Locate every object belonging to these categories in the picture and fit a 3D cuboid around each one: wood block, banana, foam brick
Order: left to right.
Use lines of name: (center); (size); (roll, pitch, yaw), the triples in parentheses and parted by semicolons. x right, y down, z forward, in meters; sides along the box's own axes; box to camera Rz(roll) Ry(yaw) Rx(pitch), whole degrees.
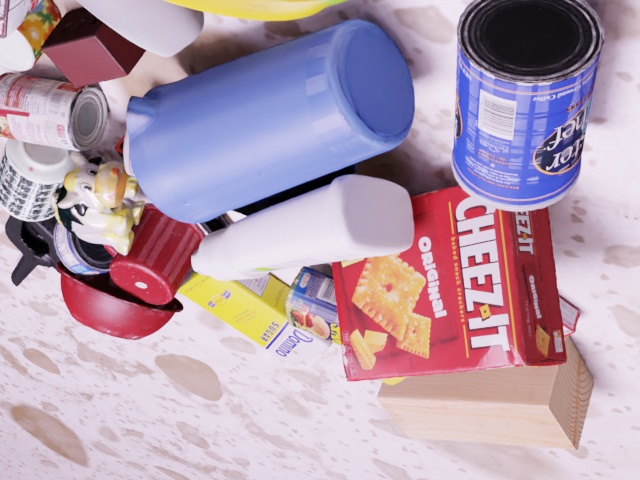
foam brick: (-0.204, -0.180, 0.976); (0.078, 0.053, 0.051); (-5, 137, 37)
banana: (-0.078, -0.202, 0.829); (0.197, 0.037, 0.070); (6, 162, -16)
wood block: (0.180, 0.164, 1.169); (0.207, 0.090, 0.090); (-4, 138, 36)

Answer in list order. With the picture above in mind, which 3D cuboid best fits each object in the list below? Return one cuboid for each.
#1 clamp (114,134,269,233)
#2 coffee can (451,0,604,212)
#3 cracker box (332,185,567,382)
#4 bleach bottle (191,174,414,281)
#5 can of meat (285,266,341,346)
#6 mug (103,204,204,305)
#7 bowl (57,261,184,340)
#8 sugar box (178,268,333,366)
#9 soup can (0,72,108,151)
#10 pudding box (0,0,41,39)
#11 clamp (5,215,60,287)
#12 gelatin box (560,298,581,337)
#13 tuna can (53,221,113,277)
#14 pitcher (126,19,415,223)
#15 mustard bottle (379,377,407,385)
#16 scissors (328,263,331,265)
clamp: (-0.131, -0.058, 1.110); (0.171, 0.039, 0.120); (38, 145, -19)
coffee can: (0.151, -0.104, 0.799); (0.103, 0.102, 0.140); (15, 146, 16)
cracker box: (0.108, 0.041, 0.975); (0.071, 0.164, 0.214); (0, 171, -44)
bleach bottle: (-0.037, 0.000, 0.999); (0.251, 0.068, 0.102); (-14, 167, 43)
can of meat: (0.011, 0.076, 1.179); (0.084, 0.057, 0.102); (21, 160, 10)
mug: (-0.197, 0.013, 1.215); (0.117, 0.081, 0.093); (38, 146, -19)
bowl: (-0.249, 0.078, 1.290); (0.162, 0.055, 0.162); (21, -175, -2)
sugar box: (-0.072, 0.080, 1.261); (0.176, 0.048, 0.094); (37, 145, -15)
soup can: (-0.276, -0.130, 1.080); (0.102, 0.068, 0.068); (11, 145, 20)
pudding box: (-0.239, -0.231, 0.871); (0.039, 0.113, 0.090); (29, 147, -2)
clamp: (-0.338, 0.021, 1.363); (0.164, 0.036, 0.210); (18, 146, 10)
gelatin box: (0.205, 0.070, 1.077); (0.089, 0.030, 0.073); (34, 146, -15)
tuna can: (-0.263, -0.002, 1.236); (0.034, 0.086, 0.086); (-16, 130, 43)
pitcher: (-0.035, -0.097, 0.921); (0.243, 0.149, 0.145); (-14, 99, 41)
mustard bottle: (0.113, 0.077, 1.085); (0.058, 0.096, 0.192); (25, 148, -15)
scissors: (-0.007, 0.001, 1.134); (0.202, 0.016, 0.096); (17, 145, 12)
